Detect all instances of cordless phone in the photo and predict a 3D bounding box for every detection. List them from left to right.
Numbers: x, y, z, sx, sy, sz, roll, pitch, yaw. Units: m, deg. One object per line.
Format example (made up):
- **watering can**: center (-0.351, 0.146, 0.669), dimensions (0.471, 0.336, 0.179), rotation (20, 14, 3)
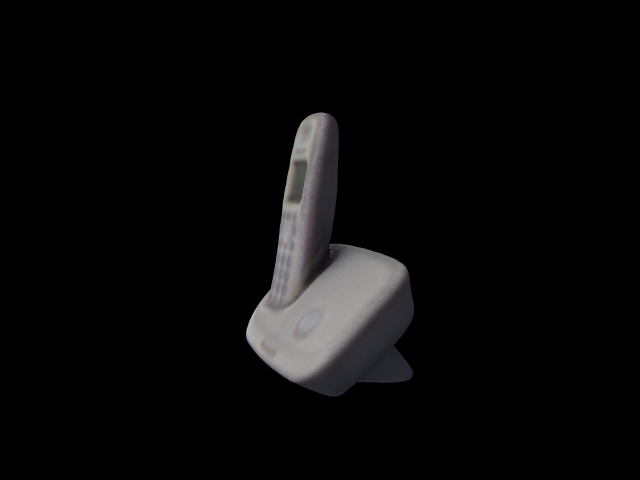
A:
- **cordless phone**: center (0.004, 0.001, 0.400), dimensions (0.094, 0.185, 0.147), rotation (-3, 7, -25)
